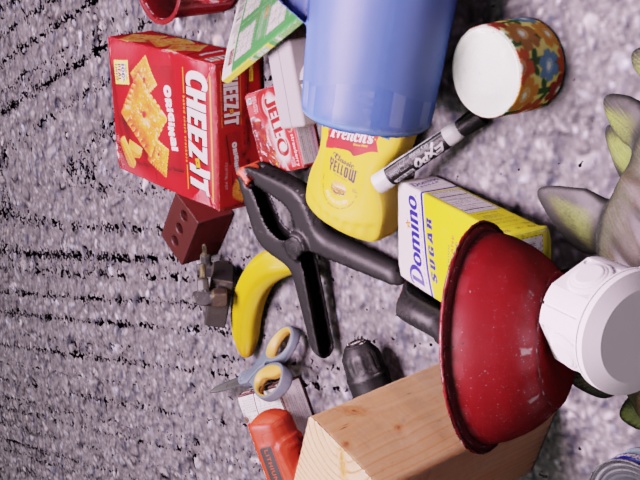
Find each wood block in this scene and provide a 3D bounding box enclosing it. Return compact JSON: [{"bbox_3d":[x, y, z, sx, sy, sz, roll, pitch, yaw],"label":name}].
[{"bbox_3d":[0.090,0.173,0.890,0.090,0.205,0.091,41,132,36],"label":"wood block"}]

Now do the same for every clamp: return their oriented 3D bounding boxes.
[{"bbox_3d":[0.112,0.075,0.908,0.172,0.120,0.039,28,95,47],"label":"clamp"},{"bbox_3d":[-0.007,0.001,1.071,0.165,0.036,0.210,-39,81,45],"label":"clamp"}]

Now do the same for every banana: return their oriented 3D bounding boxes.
[{"bbox_3d":[-0.065,0.062,1.191,0.070,0.037,0.198,60,141,18],"label":"banana"}]

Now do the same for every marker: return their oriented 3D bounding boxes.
[{"bbox_3d":[0.095,-0.078,0.912,0.121,0.020,0.020,-34,75,30],"label":"marker"}]

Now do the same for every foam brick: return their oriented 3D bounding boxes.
[{"bbox_3d":[-0.144,-0.019,1.251,0.053,0.051,0.078,53,139,26],"label":"foam brick"}]

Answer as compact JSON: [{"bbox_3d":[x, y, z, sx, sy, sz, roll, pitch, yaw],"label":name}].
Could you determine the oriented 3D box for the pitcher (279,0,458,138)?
[{"bbox_3d":[0.041,-0.210,0.834,0.149,0.144,0.243,26,116,45],"label":"pitcher"}]

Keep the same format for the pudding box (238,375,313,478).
[{"bbox_3d":[-0.042,0.218,1.219,0.090,0.039,0.113,-23,87,51],"label":"pudding box"}]

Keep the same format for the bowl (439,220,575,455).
[{"bbox_3d":[0.136,0.067,0.726,0.055,0.161,0.162,0,104,30],"label":"bowl"}]

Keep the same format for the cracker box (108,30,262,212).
[{"bbox_3d":[-0.154,-0.139,1.201,0.214,0.071,0.164,23,121,46],"label":"cracker box"}]

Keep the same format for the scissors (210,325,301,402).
[{"bbox_3d":[-0.073,0.141,1.224,0.202,0.016,0.096,-3,61,64],"label":"scissors"}]

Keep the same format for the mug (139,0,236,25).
[{"bbox_3d":[-0.129,-0.271,1.110,0.117,0.081,0.093,34,128,42],"label":"mug"}]

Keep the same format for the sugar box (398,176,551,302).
[{"bbox_3d":[0.122,0.012,0.887,0.176,0.048,0.093,31,127,59],"label":"sugar box"}]

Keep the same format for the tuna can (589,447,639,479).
[{"bbox_3d":[0.253,0.207,0.834,0.086,0.033,0.086,24,121,46],"label":"tuna can"}]

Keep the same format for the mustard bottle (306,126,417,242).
[{"bbox_3d":[0.043,-0.100,0.970,0.096,0.058,0.192,34,128,33],"label":"mustard bottle"}]

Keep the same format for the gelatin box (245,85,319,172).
[{"bbox_3d":[-0.038,-0.115,1.094,0.073,0.030,0.089,-6,98,53],"label":"gelatin box"}]

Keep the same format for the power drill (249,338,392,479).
[{"bbox_3d":[0.015,0.200,1.091,0.188,0.057,0.184,-17,93,41],"label":"power drill"}]
